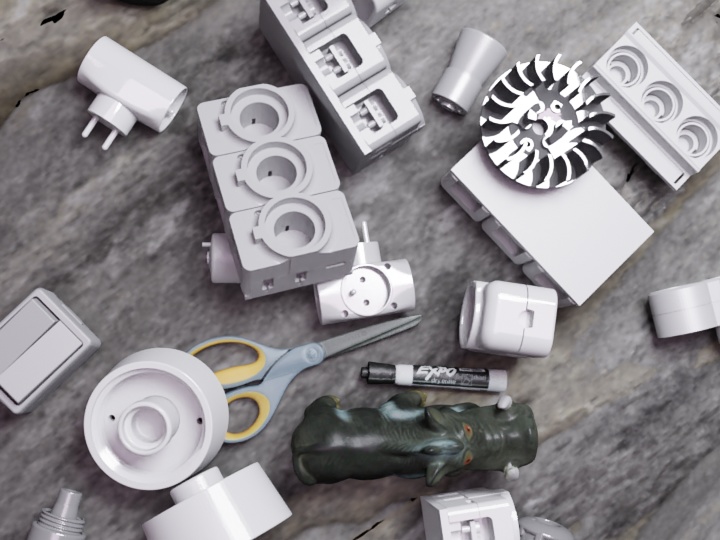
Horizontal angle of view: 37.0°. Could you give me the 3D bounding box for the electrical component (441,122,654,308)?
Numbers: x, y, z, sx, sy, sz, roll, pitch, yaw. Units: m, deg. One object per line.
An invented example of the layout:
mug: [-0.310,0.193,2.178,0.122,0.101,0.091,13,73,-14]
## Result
electrical component: [0.151,-0.052,0.890,0.089,0.062,0.150,-44,91,-8]

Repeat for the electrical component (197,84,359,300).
electrical component: [-0.066,-0.065,0.840,0.089,0.061,0.150,-13,67,-13]

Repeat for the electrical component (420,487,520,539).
electrical component: [0.095,0.252,0.841,0.062,0.089,0.150,-7,86,-7]

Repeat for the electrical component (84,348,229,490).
electrical component: [-0.160,0.117,0.830,0.108,0.060,0.108,0,92,2]

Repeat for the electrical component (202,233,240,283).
electrical component: [-0.088,-0.009,0.870,0.078,0.040,0.040,0,85,-7]

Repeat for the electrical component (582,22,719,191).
electrical component: [0.244,-0.135,0.907,0.121,0.063,0.078,45,82,-1]

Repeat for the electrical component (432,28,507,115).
electrical component: [0.089,-0.164,0.904,0.044,0.044,0.065,29,87,-3]

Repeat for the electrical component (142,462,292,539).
electrical component: [-0.113,0.185,0.818,0.108,0.108,0.060,-28,82,-8]

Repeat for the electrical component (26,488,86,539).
electrical component: [-0.233,0.201,0.833,0.043,0.043,0.062,17,82,-5]

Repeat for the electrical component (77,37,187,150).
electrical component: [-0.193,-0.135,0.867,0.077,0.044,0.079,32,82,-3]

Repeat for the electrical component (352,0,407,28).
electrical component: [0.000,-0.256,0.889,0.059,0.053,0.095,-40,88,-21]

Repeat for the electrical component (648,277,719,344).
electrical component: [0.316,0.041,0.904,0.138,0.052,0.073,-12,86,-8]

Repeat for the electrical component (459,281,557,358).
electrical component: [0.114,0.040,0.860,0.059,0.095,0.053,9,84,-5]

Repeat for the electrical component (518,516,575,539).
electrical component: [0.144,0.234,0.872,0.048,0.048,0.062,16,90,-5]

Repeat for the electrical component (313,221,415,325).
electrical component: [0.000,0.000,0.877,0.077,0.044,0.079,-9,86,-7]

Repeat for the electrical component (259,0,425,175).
electrical component: [-0.015,-0.162,0.867,0.062,0.089,0.150,-32,89,-8]

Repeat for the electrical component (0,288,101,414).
electrical component: [-0.259,0.068,0.833,0.096,0.061,0.061,-45,91,-8]
